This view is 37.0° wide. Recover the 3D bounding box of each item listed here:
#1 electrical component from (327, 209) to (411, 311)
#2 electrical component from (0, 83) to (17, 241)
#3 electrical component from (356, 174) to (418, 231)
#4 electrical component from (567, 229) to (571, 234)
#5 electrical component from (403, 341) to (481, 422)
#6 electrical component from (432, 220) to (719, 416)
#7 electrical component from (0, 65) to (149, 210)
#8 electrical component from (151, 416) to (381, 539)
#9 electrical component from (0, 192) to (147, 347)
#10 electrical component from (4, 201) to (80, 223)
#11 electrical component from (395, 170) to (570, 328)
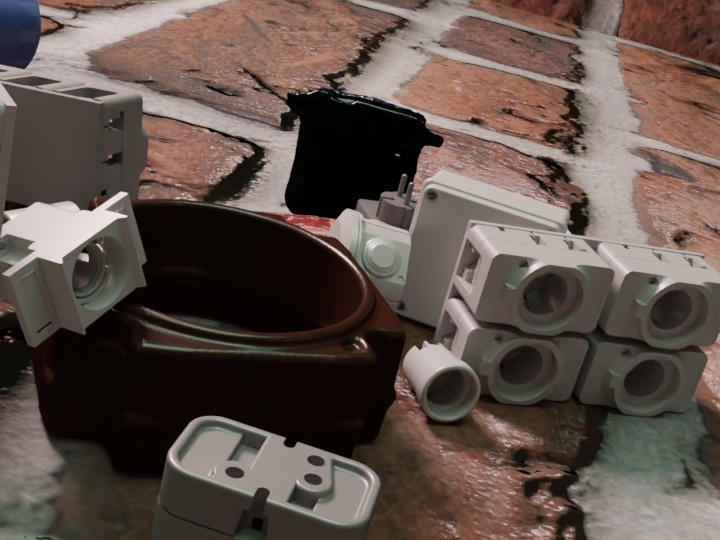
[{"bbox_3d":[0.000,0.000,0.774,0.051,0.080,0.080,15,22,-14],"label":"electrical component"},{"bbox_3d":[-0.220,-0.011,0.521,0.060,0.186,0.105,0,27,-32],"label":"electrical component"},{"bbox_3d":[0.031,-0.041,0.892,0.047,0.075,0.083,6,24,-20],"label":"electrical component"},{"bbox_3d":[0.124,-0.017,0.915,0.095,0.059,0.053,9,23,-14],"label":"electrical component"},{"bbox_3d":[0.051,0.070,0.694,0.040,0.040,0.046,6,18,-20],"label":"electrical component"},{"bbox_3d":[0.156,0.037,0.748,0.186,0.105,0.060,7,24,-18],"label":"electrical component"},{"bbox_3d":[-0.241,-0.099,0.814,0.150,0.089,0.062,14,20,20],"label":"electrical component"},{"bbox_3d":[-0.045,0.116,0.500,0.095,0.059,0.053,17,23,6],"label":"electrical component"},{"bbox_3d":[-0.149,-0.004,0.535,0.064,0.042,0.081,13,38,31],"label":"electrical component"},{"bbox_3d":[-0.212,-0.016,0.712,0.047,0.055,0.055,-9,32,-38],"label":"electrical component"},{"bbox_3d":[0.089,-0.006,0.805,0.109,0.108,0.056,19,20,10],"label":"electrical component"}]
